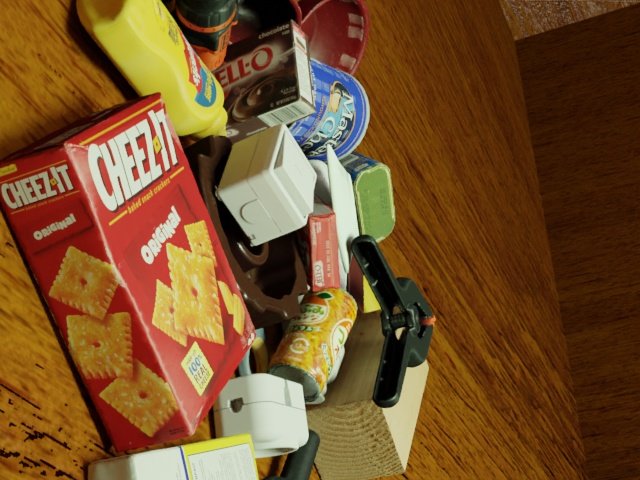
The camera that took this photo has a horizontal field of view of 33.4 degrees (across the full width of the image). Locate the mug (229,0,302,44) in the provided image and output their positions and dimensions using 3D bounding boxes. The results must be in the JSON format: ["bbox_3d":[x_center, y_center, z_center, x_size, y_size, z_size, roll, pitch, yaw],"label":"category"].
[{"bbox_3d":[-0.064,-0.261,1.106,0.117,0.093,0.081,113,-21,-47],"label":"mug"}]

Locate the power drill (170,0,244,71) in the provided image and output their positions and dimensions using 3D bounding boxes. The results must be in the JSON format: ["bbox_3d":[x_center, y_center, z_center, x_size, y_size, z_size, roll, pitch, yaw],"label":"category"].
[{"bbox_3d":[-0.069,-0.255,0.947,0.187,0.057,0.185,-59,-179,-18],"label":"power drill"}]

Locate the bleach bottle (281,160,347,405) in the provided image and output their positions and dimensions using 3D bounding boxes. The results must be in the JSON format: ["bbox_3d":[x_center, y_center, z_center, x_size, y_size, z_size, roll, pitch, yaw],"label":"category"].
[{"bbox_3d":[-0.010,0.046,1.100,0.102,0.068,0.251,50,33,-48],"label":"bleach bottle"}]

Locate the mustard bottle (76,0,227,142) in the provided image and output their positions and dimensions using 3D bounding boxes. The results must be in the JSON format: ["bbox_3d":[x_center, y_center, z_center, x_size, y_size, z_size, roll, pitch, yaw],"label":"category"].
[{"bbox_3d":[-0.130,-0.144,0.898,0.191,0.058,0.096,55,15,-47],"label":"mustard bottle"}]

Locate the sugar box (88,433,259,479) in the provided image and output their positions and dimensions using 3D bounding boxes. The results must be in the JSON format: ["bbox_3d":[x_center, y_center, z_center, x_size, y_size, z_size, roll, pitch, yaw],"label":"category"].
[{"bbox_3d":[-0.097,0.194,0.765,0.176,0.048,0.093,12,65,-65],"label":"sugar box"}]

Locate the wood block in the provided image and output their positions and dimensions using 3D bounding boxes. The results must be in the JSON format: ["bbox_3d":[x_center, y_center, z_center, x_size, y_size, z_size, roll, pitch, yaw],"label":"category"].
[{"bbox_3d":[0.051,0.161,1.143,0.206,0.090,0.091,-63,135,-64],"label":"wood block"}]

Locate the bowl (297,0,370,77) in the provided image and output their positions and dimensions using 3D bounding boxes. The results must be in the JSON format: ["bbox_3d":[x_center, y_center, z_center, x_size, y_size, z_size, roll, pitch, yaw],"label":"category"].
[{"bbox_3d":[-0.015,-0.217,1.213,0.055,0.162,0.162,35,2,26],"label":"bowl"}]

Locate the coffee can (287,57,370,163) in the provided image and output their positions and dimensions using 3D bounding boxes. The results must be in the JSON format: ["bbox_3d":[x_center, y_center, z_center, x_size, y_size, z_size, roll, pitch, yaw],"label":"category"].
[{"bbox_3d":[-0.024,-0.140,1.103,0.140,0.103,0.103,9,67,-62],"label":"coffee can"}]

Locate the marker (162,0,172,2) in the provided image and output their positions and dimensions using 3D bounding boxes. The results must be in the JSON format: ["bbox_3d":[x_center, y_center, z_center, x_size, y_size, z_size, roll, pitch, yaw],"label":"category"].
[{"bbox_3d":[-0.129,-0.247,1.037,0.121,0.020,0.020,-52,125,-67],"label":"marker"}]

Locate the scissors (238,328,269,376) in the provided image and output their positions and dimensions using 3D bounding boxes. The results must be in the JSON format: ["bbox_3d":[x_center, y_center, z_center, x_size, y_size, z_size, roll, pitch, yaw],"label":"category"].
[{"bbox_3d":[-0.057,0.071,1.014,0.201,0.016,0.096,-52,125,-66],"label":"scissors"}]

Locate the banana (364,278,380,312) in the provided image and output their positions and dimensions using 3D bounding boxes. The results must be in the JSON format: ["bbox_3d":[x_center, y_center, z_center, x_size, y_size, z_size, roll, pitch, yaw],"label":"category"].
[{"bbox_3d":[0.052,0.085,1.283,0.069,0.037,0.198,-53,126,-67],"label":"banana"}]

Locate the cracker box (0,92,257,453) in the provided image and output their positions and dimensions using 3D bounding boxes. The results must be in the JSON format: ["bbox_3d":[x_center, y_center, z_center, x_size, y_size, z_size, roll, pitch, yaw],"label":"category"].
[{"bbox_3d":[-0.128,0.016,0.764,0.164,0.072,0.213,-55,127,-66],"label":"cracker box"}]

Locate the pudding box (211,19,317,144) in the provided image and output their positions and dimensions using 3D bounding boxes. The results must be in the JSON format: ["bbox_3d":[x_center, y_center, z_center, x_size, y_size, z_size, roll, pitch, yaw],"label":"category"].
[{"bbox_3d":[-0.062,-0.146,1.009,0.039,0.114,0.090,36,43,-57],"label":"pudding box"}]

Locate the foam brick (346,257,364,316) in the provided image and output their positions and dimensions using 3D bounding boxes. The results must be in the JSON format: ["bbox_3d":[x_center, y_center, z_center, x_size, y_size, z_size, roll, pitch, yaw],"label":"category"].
[{"bbox_3d":[0.017,0.044,1.191,0.053,0.051,0.078,56,28,-50],"label":"foam brick"}]

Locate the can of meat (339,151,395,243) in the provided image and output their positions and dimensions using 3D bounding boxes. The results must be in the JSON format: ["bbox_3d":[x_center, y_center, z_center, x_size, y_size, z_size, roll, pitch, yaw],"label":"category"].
[{"bbox_3d":[0.038,-0.053,1.226,0.057,0.084,0.102,-29,126,-28],"label":"can of meat"}]

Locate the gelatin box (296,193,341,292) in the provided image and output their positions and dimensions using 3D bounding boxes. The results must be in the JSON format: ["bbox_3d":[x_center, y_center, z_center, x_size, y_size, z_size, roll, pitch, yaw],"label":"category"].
[{"bbox_3d":[-0.007,0.001,1.013,0.089,0.030,0.073,-131,-144,-69],"label":"gelatin box"}]

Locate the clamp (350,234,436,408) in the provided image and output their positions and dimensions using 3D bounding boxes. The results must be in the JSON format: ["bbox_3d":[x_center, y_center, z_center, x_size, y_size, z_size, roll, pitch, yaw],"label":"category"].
[{"bbox_3d":[0.078,0.073,1.085,0.209,0.036,0.164,-6,86,-71],"label":"clamp"}]

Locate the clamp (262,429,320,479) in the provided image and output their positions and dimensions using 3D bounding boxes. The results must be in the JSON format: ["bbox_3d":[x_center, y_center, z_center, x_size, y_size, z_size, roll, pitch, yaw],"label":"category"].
[{"bbox_3d":[-0.029,0.232,0.940,0.171,0.039,0.120,16,59,-68],"label":"clamp"}]
